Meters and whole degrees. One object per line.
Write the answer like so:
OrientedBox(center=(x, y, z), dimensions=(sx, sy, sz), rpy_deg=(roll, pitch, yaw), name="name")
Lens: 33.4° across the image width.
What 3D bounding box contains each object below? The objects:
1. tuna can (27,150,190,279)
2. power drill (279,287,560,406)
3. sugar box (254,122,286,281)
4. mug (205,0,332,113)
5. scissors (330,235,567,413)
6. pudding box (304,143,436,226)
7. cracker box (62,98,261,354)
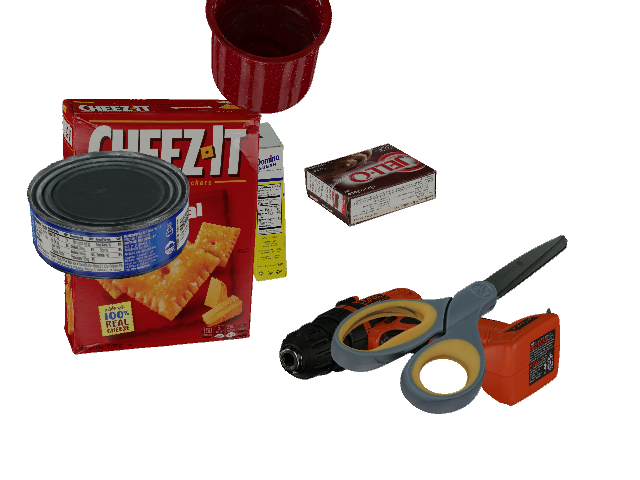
OrientedBox(center=(-0.114, -0.015, 0.579), dimensions=(0.086, 0.034, 0.086), rpy_deg=(2, 32, -2), name="tuna can")
OrientedBox(center=(0.083, 0.084, 0.860), dimensions=(0.188, 0.057, 0.184), rpy_deg=(9, 16, 35), name="power drill")
OrientedBox(center=(-0.072, -0.048, 1.324), dimensions=(0.048, 0.176, 0.093), rpy_deg=(-9, 25, -11), name="sugar box")
OrientedBox(center=(-0.035, -0.159, 0.823), dimensions=(0.093, 0.117, 0.081), rpy_deg=(37, -24, 11), name="mug")
OrientedBox(center=(0.101, 0.048, 0.638), dimensions=(0.201, 0.016, 0.096), rpy_deg=(-16, 43, -27), name="scissors")
OrientedBox(center=(0.053, -0.061, 1.133), dimensions=(0.113, 0.039, 0.090), rpy_deg=(-20, 32, -24), name="pudding box")
OrientedBox(center=(-0.141, -0.013, 0.941), dimensions=(0.164, 0.214, 0.072), rpy_deg=(-3, 19, -21), name="cracker box")
